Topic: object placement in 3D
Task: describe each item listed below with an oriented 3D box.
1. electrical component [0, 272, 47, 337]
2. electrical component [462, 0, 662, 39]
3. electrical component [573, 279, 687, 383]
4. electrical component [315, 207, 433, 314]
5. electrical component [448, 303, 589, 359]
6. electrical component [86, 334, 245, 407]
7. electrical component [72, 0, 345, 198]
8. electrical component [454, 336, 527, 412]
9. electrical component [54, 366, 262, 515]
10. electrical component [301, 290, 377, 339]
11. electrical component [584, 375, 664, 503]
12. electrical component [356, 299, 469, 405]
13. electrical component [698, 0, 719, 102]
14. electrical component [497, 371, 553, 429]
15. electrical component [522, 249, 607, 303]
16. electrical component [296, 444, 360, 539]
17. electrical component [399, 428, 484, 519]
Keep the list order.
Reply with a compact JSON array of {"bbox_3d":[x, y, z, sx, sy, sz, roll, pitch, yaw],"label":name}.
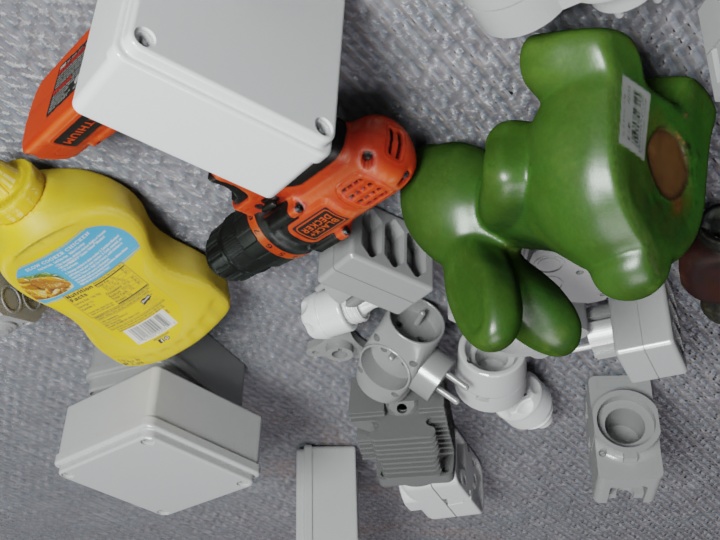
[{"bbox_3d":[-0.246,0.007,0.701,0.051,0.080,0.080,-18,142,18],"label":"electrical component"},{"bbox_3d":[0.115,-0.142,0.489,0.138,0.052,0.074,-18,141,26],"label":"electrical component"},{"bbox_3d":[0.179,0.040,0.744,0.077,0.065,0.047,-14,143,22],"label":"electrical component"},{"bbox_3d":[0.000,0.000,0.709,0.066,0.047,0.077,23,140,-27],"label":"electrical component"},{"bbox_3d":[0.107,0.021,0.728,0.089,0.055,0.050,24,140,-30],"label":"electrical component"},{"bbox_3d":[-0.147,0.085,0.830,0.078,0.057,0.113,-15,143,22],"label":"electrical component"},{"bbox_3d":[-0.066,-0.105,0.502,0.109,0.108,0.056,23,143,-29],"label":"electrical component"},{"bbox_3d":[0.098,0.071,0.804,0.055,0.055,0.047,-1,142,4],"label":"electrical component"},{"bbox_3d":[-0.146,0.128,0.789,0.109,0.056,0.109,-25,137,34],"label":"electrical component"},{"bbox_3d":[-0.009,0.027,0.760,0.061,0.035,0.035,-17,142,22],"label":"electrical component"},{"bbox_3d":[0.209,0.132,0.858,0.050,0.089,0.055,-2,146,5],"label":"electrical component"},{"bbox_3d":[0.043,0.070,0.786,0.079,0.044,0.077,35,136,9],"label":"electrical component"},{"bbox_3d":[0.194,-0.119,0.496,0.050,0.055,0.089,-9,173,3],"label":"electrical component"},{"bbox_3d":[0.135,0.108,0.867,0.043,0.043,0.062,-19,142,27],"label":"electrical component"},{"bbox_3d":[0.135,-0.019,0.672,0.080,0.051,0.080,1,146,1],"label":"electrical component"},{"bbox_3d":[-0.031,0.232,0.998,0.056,0.108,0.108,0,146,-3],"label":"electrical component"},{"bbox_3d":[0.071,0.186,0.973,0.059,0.053,0.095,-11,144,18],"label":"electrical component"}]
